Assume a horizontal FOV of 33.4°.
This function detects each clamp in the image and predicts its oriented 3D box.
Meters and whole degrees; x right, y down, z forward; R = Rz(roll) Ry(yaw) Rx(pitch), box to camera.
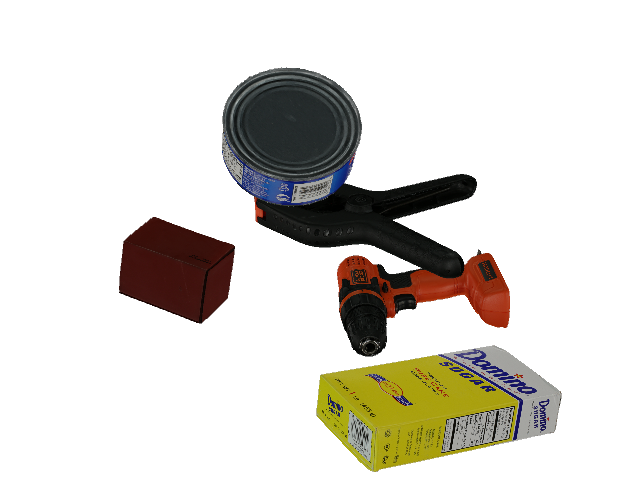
[{"bbox_3d":[0.045,-0.027,0.991,0.210,0.036,0.164,8,31,16],"label":"clamp"}]

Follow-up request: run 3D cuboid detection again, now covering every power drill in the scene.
[{"bbox_3d":[0.113,0.068,1.200,0.187,0.057,0.184,-3,28,-3],"label":"power drill"}]

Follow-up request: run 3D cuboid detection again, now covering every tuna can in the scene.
[{"bbox_3d":[-0.019,-0.064,0.666,0.086,0.086,0.034,0,-31,-7],"label":"tuna can"}]

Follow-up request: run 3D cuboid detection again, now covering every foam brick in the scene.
[{"bbox_3d":[-0.117,0.024,0.867,0.078,0.051,0.052,20,30,15],"label":"foam brick"}]

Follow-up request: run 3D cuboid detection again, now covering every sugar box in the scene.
[{"bbox_3d":[0.096,0.131,0.861,0.176,0.048,0.093,-9,25,-26],"label":"sugar box"}]
